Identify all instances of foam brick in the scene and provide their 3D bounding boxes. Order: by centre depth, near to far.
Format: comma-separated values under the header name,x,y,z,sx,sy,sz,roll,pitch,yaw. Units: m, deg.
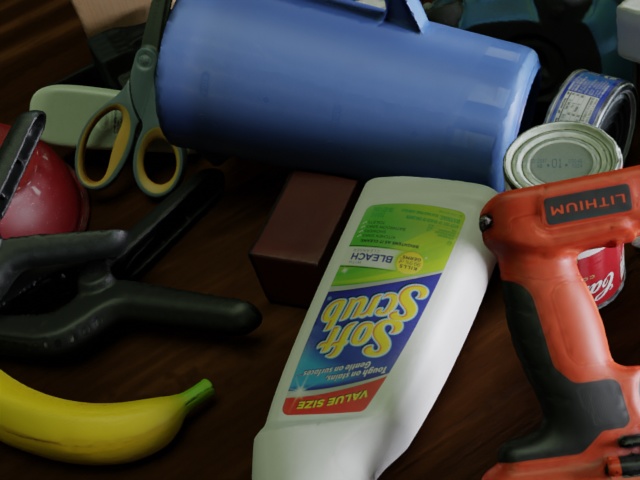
name,x,y,z,sx,sy,sz,roll,pitch,yaw
foam brick,-0.005,0.001,0.709,0.051,0.053,0.078,8,52,24

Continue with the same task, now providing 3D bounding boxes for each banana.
name,x,y,z,sx,sy,sz,roll,pitch,yaw
banana,-0.166,0.108,0.675,0.198,0.037,0.069,5,28,20

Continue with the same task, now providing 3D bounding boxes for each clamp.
name,x,y,z,sx,sy,sz,roll,pitch,yaw
clamp,-0.215,0.006,0.719,0.171,0.039,0.120,-45,74,-6
clamp,-0.146,0.025,0.742,0.210,0.036,0.164,-15,41,5

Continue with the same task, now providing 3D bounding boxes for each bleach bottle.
name,x,y,z,sx,sy,sz,roll,pitch,yaw
bleach bottle,0.032,0.075,0.621,0.103,0.068,0.250,7,53,24

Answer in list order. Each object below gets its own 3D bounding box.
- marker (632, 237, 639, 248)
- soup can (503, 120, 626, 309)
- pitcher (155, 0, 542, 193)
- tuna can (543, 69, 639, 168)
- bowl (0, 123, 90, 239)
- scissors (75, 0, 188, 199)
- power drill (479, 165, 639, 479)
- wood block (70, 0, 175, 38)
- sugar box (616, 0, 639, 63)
name,x,y,z,sx,sy,sz,roll,pitch,yaw
marker,0.248,0.012,0.639,0.121,0.020,0.020,19,56,31
soup can,0.147,-0.012,0.636,0.068,0.102,0.068,-9,46,9
pitcher,0.021,-0.110,0.720,0.243,0.149,0.145,15,80,15
tuna can,0.173,-0.065,0.689,0.034,0.086,0.086,21,57,30
bowl,-0.253,-0.038,0.791,0.162,0.055,0.162,4,48,-5
scissors,-0.116,-0.118,0.801,0.096,0.016,0.202,31,99,7
power drill,0.161,0.058,0.535,0.184,0.057,0.187,-9,82,7
wood block,-0.168,-0.250,0.890,0.091,0.206,0.090,-6,46,12
sugar box,0.279,-0.167,0.678,0.176,0.048,0.093,-40,48,-23
